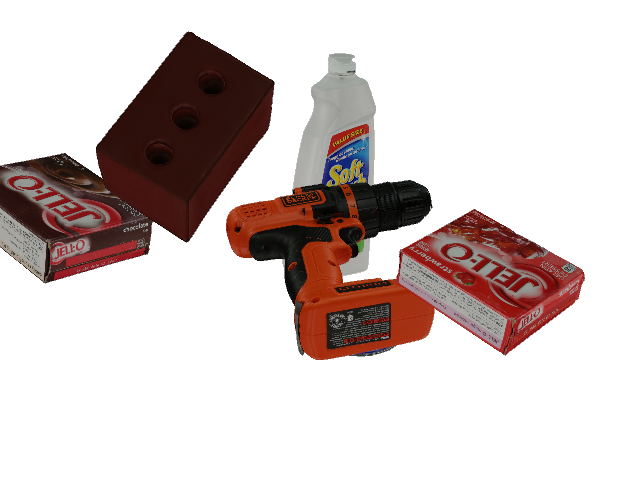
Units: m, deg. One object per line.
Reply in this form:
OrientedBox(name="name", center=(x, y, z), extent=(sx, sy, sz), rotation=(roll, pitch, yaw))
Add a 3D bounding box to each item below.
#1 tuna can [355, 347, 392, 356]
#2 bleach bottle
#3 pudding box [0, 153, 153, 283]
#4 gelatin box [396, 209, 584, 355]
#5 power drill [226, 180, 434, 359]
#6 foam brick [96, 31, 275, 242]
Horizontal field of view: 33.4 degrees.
OrientedBox(name="tuna can", center=(0.041, 0.083, 1.095), extent=(0.086, 0.034, 0.086), rotation=(-2, 26, 1))
OrientedBox(name="bleach bottle", center=(0.012, -0.085, 1.215), extent=(0.102, 0.251, 0.068), rotation=(-7, 21, -25))
OrientedBox(name="pudding box", center=(-0.188, -0.019, 0.757), extent=(0.114, 0.039, 0.089), rotation=(29, 30, 34))
OrientedBox(name="gelatin box", center=(0.103, 0.022, 0.653), extent=(0.073, 0.030, 0.089), rotation=(-27, 47, -37))
OrientedBox(name="power drill", center=(0.027, 0.014, 0.877), extent=(0.184, 0.057, 0.188), rotation=(-12, 32, -11))
OrientedBox(name="foam brick", center=(-0.065, -0.050, 0.523), extent=(0.053, 0.078, 0.051), rotation=(31, -19, 5))
